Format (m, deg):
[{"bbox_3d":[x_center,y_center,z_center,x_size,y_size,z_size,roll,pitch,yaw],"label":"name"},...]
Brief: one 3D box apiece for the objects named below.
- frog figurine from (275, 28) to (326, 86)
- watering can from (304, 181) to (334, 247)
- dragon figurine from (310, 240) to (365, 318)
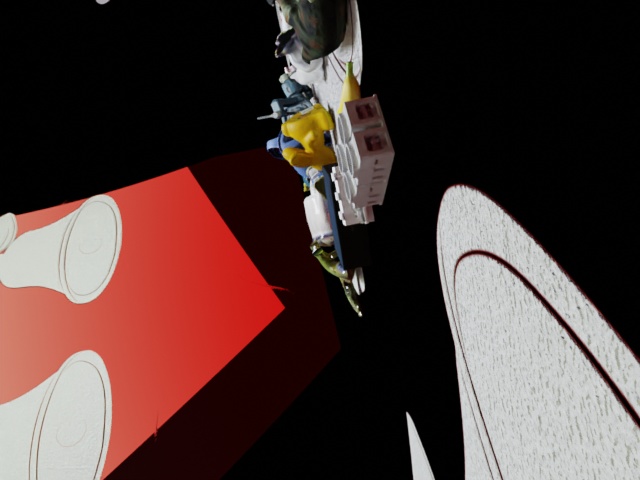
[{"bbox_3d":[-0.026,-0.448,1.267,0.157,0.122,0.140,36,-166,-35],"label":"frog figurine"},{"bbox_3d":[0.005,-0.085,1.687,0.346,0.104,0.225,121,136,-84],"label":"watering can"},{"bbox_3d":[0.080,0.109,1.452,0.240,0.122,0.416,61,-176,-19],"label":"dragon figurine"}]
